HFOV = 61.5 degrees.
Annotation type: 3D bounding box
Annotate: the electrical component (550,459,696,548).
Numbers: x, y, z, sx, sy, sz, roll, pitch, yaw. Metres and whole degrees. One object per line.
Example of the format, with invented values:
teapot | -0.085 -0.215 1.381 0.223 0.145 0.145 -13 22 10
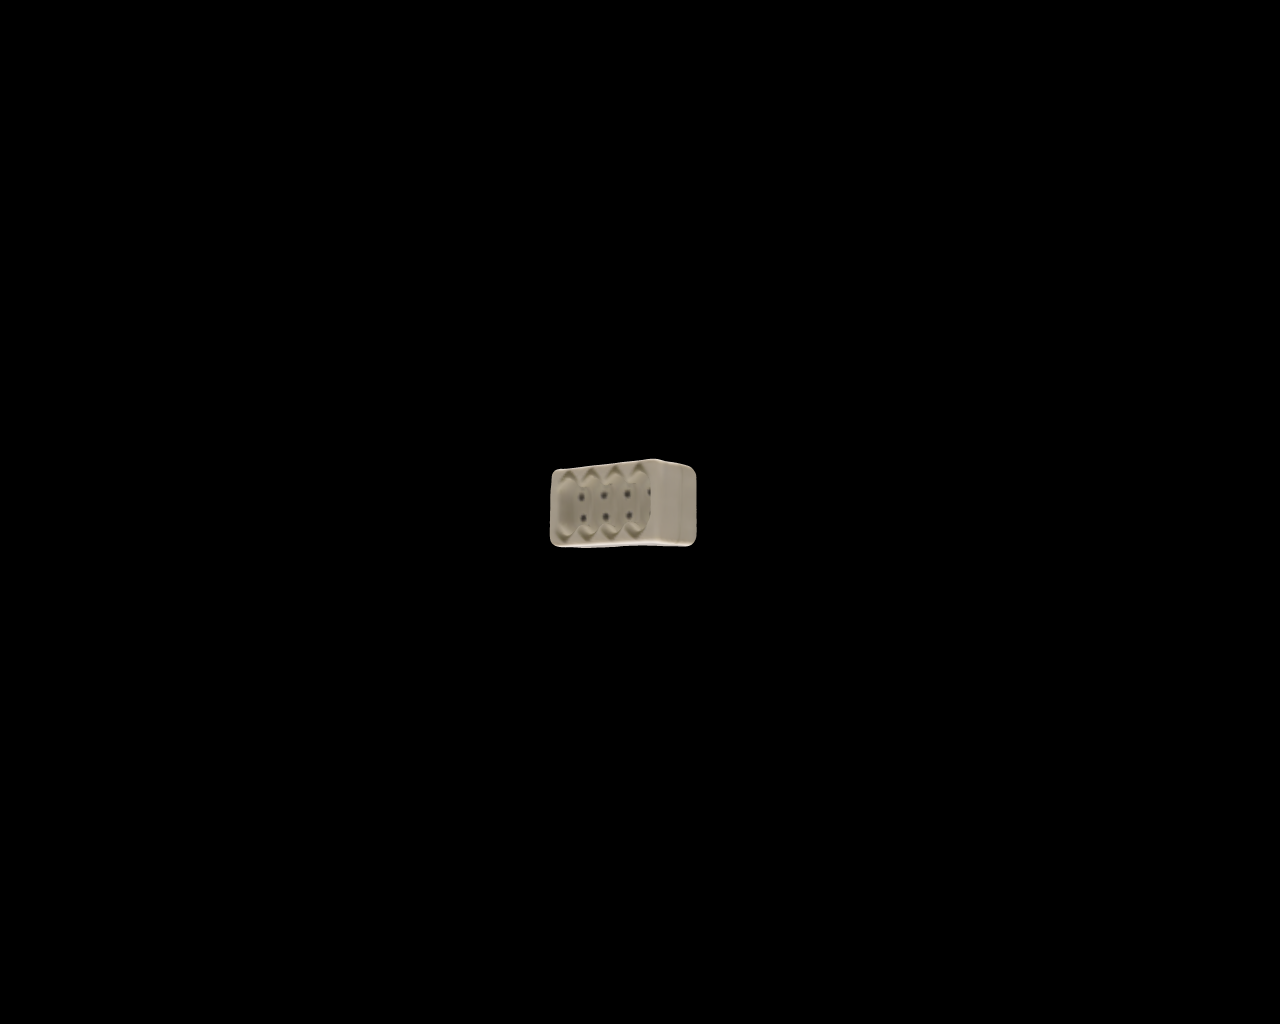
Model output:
electrical component | 0.001 -0.003 0.650 0.083 0.047 0.076 -3 -5 37
